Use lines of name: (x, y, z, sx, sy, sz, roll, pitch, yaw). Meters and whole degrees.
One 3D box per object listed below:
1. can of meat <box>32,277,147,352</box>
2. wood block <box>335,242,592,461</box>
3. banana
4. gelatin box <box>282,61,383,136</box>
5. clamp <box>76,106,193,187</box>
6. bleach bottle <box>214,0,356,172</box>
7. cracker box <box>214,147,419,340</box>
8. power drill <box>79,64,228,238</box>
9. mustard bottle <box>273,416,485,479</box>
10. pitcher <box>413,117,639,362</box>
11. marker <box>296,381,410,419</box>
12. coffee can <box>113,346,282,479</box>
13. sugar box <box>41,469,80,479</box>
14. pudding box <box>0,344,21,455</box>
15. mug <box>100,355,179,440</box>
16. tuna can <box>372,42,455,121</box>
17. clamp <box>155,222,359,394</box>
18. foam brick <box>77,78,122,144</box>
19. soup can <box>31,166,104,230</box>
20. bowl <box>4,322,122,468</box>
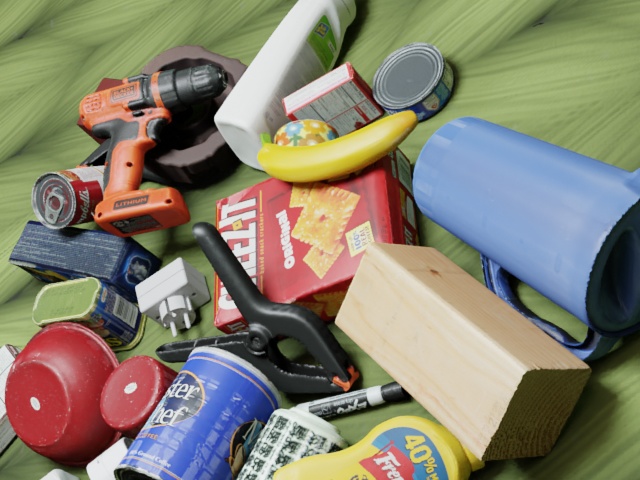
can of meat: (-0.264, 0.087, 1.219, 0.102, 0.083, 0.057, -11, 55, 30)
wood block: (0.118, 0.091, 0.922, 0.206, 0.090, 0.090, 41, 117, 44)
banana: (0.006, -0.091, 1.072, 0.198, 0.037, 0.069, -2, 66, 35)
gelatin box: (0.015, -0.148, 1.178, 0.089, 0.073, 0.030, -28, 49, 18)
clamp: (-0.231, -0.097, 1.346, 0.172, 0.039, 0.120, -23, 48, 20)
bleach bottle: (-0.022, -0.206, 1.239, 0.068, 0.102, 0.250, 18, 67, 33)
cracker box: (-0.007, 0.001, 1.100, 0.214, 0.072, 0.164, -21, 52, 25)
power drill: (-0.187, -0.105, 1.209, 0.185, 0.057, 0.187, -13, 63, 18)
mustard bottle: (0.063, 0.204, 0.906, 0.191, 0.058, 0.096, -23, 76, -5)
pitcher: (0.192, -0.014, 0.941, 0.149, 0.145, 0.243, -43, 41, -12)
marker: (0.032, 0.153, 1.011, 0.121, 0.020, 0.020, -18, 53, 25)
coffee can: (-0.113, 0.186, 1.003, 0.103, 0.102, 0.140, 5, 49, 37)
sugar box: (-0.323, 0.331, 1.132, 0.176, 0.048, 0.093, -40, 46, 9)
pudding box: (-0.380, 0.192, 1.267, 0.113, 0.039, 0.090, -51, 47, 0)
mug: (-0.166, 0.177, 1.094, 0.093, 0.081, 0.117, -44, 46, 4)
tuna can: (0.102, -0.170, 1.158, 0.086, 0.033, 0.086, -18, 53, 26)
clamp: (-0.058, 0.082, 1.036, 0.210, 0.036, 0.165, 20, 118, 15)
foam brick: (-0.273, -0.168, 1.410, 0.051, 0.053, 0.078, 14, 72, 40)
soup can: (-0.289, -0.053, 1.293, 0.069, 0.102, 0.068, 5, 100, 28)
bowl: (-0.287, 0.172, 1.152, 0.162, 0.055, 0.162, 2, 93, 28)
